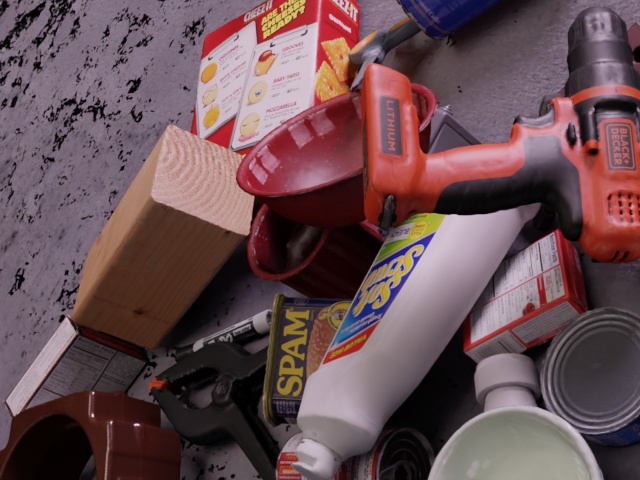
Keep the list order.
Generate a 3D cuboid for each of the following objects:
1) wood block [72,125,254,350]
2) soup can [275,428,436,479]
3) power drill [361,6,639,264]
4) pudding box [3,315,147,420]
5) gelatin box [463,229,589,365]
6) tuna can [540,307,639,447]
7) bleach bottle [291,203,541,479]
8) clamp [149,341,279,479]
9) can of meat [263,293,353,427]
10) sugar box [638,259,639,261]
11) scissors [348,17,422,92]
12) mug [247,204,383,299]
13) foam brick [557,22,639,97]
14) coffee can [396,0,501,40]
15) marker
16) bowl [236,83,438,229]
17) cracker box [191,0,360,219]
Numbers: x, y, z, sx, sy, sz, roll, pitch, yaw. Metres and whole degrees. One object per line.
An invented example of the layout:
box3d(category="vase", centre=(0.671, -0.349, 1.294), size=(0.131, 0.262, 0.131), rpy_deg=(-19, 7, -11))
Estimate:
box3d(category="wood block", centre=(-0.144, 0.004, 0.971), size=(0.206, 0.090, 0.090), rpy_deg=(-48, 27, 44))
box3d(category="soup can", centre=(0.025, 0.171, 0.773), size=(0.102, 0.068, 0.068), rpy_deg=(-10, 59, 42))
box3d(category="power drill", centre=(0.121, -0.075, 0.699), size=(0.187, 0.057, 0.184), rpy_deg=(0, 66, 0))
box3d(category="pudding box", centre=(-0.238, 0.138, 1.041), size=(0.113, 0.089, 0.039), rpy_deg=(-54, 41, 5))
box3d(category="gelatin box", centre=(0.143, 0.043, 0.753), size=(0.089, 0.030, 0.073), rpy_deg=(-32, 29, 27))
box3d(category="tuna can", centre=(0.188, 0.089, 0.688), size=(0.086, 0.033, 0.086), rpy_deg=(-25, 50, 33))
box3d(category="bleach bottle", centre=(0.058, 0.057, 0.749), size=(0.103, 0.068, 0.250), rpy_deg=(-12, 42, 60))
box3d(category="clamp", centre=(-0.070, 0.142, 0.911), size=(0.210, 0.036, 0.164), rpy_deg=(-10, 57, 38))
box3d(category="can of meat", centre=(0.006, 0.094, 0.825), size=(0.084, 0.057, 0.102), rpy_deg=(1, 67, 12))
box3d(category="sugar box", centre=(0.267, 0.024, 0.642), size=(0.093, 0.048, 0.176), rpy_deg=(-45, 38, 15))
box3d(category="scissors", centre=(0.062, -0.169, 0.923), size=(0.096, 0.016, 0.202), rpy_deg=(-31, 15, 8))
box3d(category="mug", centre=(-0.006, 0.001, 0.901), size=(0.093, 0.081, 0.117), rpy_deg=(-53, 41, 5))
box3d(category="foam brick", centre=(0.222, -0.105, 0.762), size=(0.078, 0.051, 0.053), rpy_deg=(-43, 42, 17))
box3d(category="coffee can", centre=(0.134, -0.250, 0.905), size=(0.141, 0.102, 0.103), rpy_deg=(-30, 47, 29))
box3d(category="marker", centre=(-0.088, 0.091, 0.975), size=(0.121, 0.020, 0.020), rpy_deg=(-25, 50, 33))
box3d(category="bowl", centre=(0.020, -0.056, 0.805), size=(0.162, 0.055, 0.162), rpy_deg=(-20, 26, 10))
box3d(category="cracker box", centre=(-0.044, -0.133, 1.034), size=(0.164, 0.072, 0.213), rpy_deg=(-21, 51, 35))
